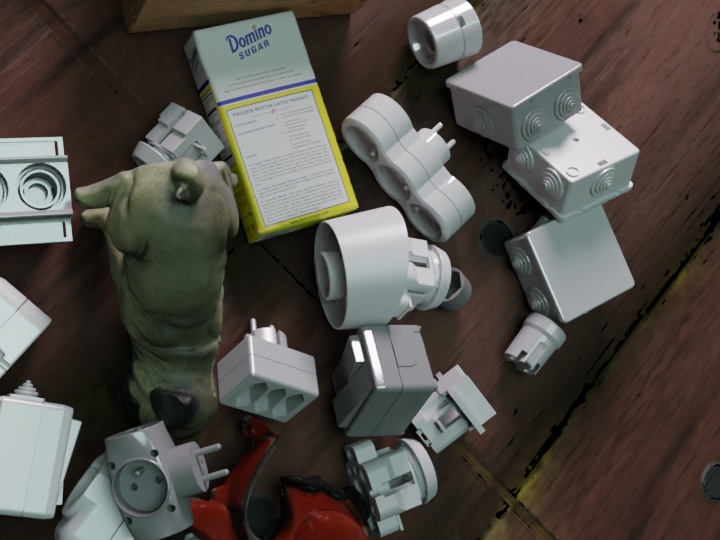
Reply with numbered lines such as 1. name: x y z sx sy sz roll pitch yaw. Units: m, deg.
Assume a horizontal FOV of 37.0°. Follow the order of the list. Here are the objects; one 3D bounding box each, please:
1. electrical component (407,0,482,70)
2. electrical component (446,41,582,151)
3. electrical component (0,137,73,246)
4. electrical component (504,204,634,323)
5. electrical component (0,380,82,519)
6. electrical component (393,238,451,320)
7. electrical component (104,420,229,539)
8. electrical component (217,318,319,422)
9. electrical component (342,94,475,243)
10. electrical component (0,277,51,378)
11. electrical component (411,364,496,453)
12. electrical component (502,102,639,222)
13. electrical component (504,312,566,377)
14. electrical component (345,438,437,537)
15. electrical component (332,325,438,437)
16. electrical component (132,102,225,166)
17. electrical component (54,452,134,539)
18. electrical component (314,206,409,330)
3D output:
1. electrical component: 0.075 -0.212 0.967 0.047 0.055 0.055 -26 94 -20
2. electrical component: 0.140 -0.156 0.965 0.100 0.100 0.048 -33 131 -23
3. electrical component: -0.280 -0.054 0.791 0.121 0.063 0.078 -5 85 -23
4. electrical component: 0.191 -0.006 0.991 0.100 0.048 0.099 -25 93 -24
5. electrical component: -0.241 0.130 0.783 0.061 0.062 0.096 12 78 -21
6. electrical component: 0.041 0.004 0.920 0.057 0.058 0.078 9 55 -26
7. electrical component: -0.133 0.145 0.766 0.079 0.044 0.077 -17 90 5
8. electrical component: -0.076 0.073 0.866 0.066 0.047 0.076 22 41 -34
9. electrical component: 0.054 -0.099 0.943 0.074 0.052 0.138 -44 101 -21
10. electrical component: -0.281 0.053 0.781 0.059 0.054 0.095 43 69 -12
11. electrical component: 0.074 0.119 0.915 0.064 0.081 0.042 -37 98 0
12. electrical component: 0.193 -0.102 0.981 0.100 0.048 0.099 -25 54 -24
13. electrical component: 0.157 0.068 0.973 0.040 0.040 0.046 42 76 -13
14. electrical component: 0.027 0.174 0.894 0.057 0.058 0.078 -18 90 -21
15. electrical component: 0.013 0.095 0.882 0.061 0.096 0.061 2 53 -23
16. electrical component: -0.148 -0.096 0.858 0.055 0.066 0.048 -49 137 -12
17. electrical component: -0.182 0.175 0.806 0.059 0.054 0.095 39 70 -14
18. electrical component: 0.000 0.000 0.884 0.064 0.099 0.099 -8 86 -18
